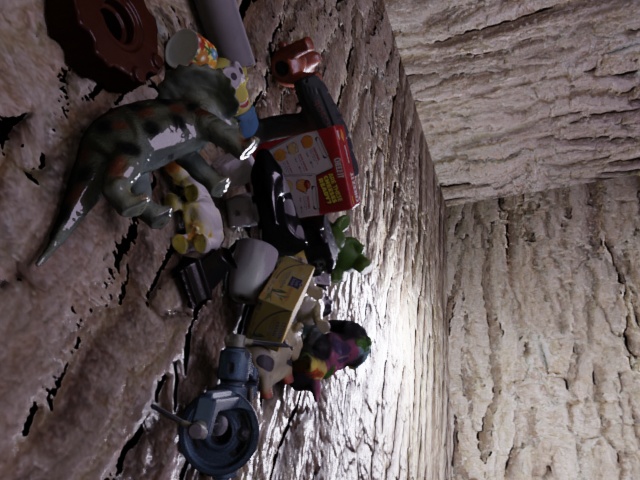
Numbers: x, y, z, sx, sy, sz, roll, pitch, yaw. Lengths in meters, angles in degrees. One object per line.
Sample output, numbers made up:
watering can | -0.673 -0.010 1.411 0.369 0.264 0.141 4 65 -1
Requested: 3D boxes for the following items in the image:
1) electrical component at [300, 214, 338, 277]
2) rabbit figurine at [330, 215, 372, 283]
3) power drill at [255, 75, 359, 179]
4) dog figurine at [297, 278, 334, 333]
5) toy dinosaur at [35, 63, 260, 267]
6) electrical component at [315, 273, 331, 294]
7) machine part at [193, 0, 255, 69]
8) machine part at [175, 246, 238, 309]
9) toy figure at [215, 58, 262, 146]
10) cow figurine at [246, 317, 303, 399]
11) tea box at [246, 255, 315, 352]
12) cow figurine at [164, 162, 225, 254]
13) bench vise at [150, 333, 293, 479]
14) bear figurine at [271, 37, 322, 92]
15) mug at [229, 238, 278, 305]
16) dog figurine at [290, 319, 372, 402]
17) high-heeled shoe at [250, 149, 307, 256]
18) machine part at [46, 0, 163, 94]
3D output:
electrical component | -0.002 -0.003 1.157 0.134 0.058 0.114 -84 161 -61
rabbit figurine | 0.055 0.010 1.398 0.170 0.121 0.159 49 31 -57
power drill | -0.041 -0.214 1.136 0.086 0.207 0.231 -46 121 -57
dog figurine | -0.039 0.116 1.179 0.190 0.121 0.172 -72 152 -75
toy dinosaur | -0.231 -0.127 0.724 0.192 0.131 0.405 46 46 13
electrical component | -0.006 0.093 1.323 0.078 0.045 0.102 3 74 -39
machine part | -0.185 -0.407 1.025 0.079 0.079 0.243 -56 132 -60
machine part | -0.187 0.051 0.888 0.084 0.039 0.139 70 25 -13
toy figure | -0.168 -0.246 1.001 0.082 0.089 0.179 -93 171 -54
cow figurine | -0.091 0.211 1.011 0.195 0.086 0.127 -10 97 -68
tea box | -0.070 0.111 0.986 0.170 0.068 0.098 -64 175 -61
cow figurine | -0.197 -0.062 0.864 0.098 0.068 0.167 -14 95 -68
bench vise | -0.141 0.243 0.786 0.240 0.129 0.223 70 36 -75
bear figurine | -0.039 -0.442 1.342 0.196 0.132 0.120 -45 126 -57
mug | -0.130 0.066 0.989 0.109 0.081 0.107 104 2 -61
dog figurine | 0.017 0.255 1.142 0.219 0.192 0.108 -70 154 -78
high-heeled shoe | -0.082 -0.061 1.014 0.248 0.086 0.145 81 -3 -71
machine part | -0.292 -0.296 0.741 0.179 0.056 0.179 -11 90 -68
